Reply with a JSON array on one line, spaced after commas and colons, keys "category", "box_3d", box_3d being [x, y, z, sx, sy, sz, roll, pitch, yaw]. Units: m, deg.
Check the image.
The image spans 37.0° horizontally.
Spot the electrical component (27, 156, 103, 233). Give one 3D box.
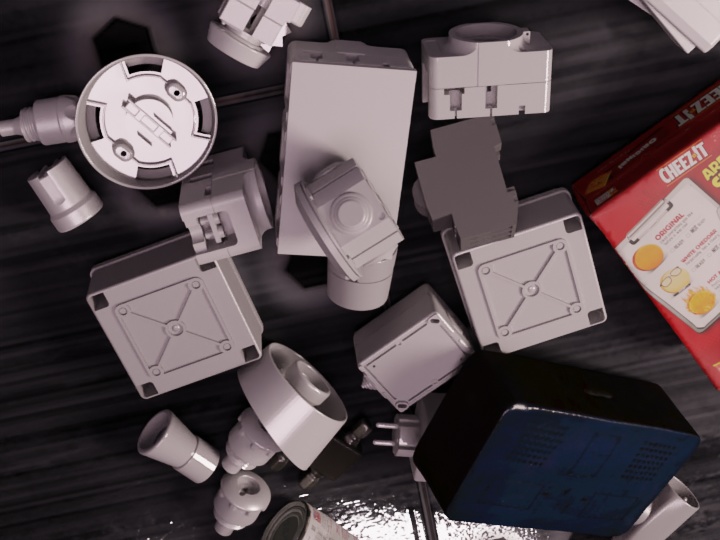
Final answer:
[{"category": "electrical component", "box_3d": [-0.224, -0.058, 0.816, 0.040, 0.040, 0.046, -28, 111, 9]}]

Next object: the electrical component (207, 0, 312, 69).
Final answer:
[{"category": "electrical component", "box_3d": [-0.076, -0.176, 0.756, 0.066, 0.048, 0.055, 27, 105, -19]}]

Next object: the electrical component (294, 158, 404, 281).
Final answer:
[{"category": "electrical component", "box_3d": [-0.008, -0.037, 0.755, 0.051, 0.080, 0.080, -32, 117, 5]}]

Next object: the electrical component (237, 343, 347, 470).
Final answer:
[{"category": "electrical component", "box_3d": [-0.060, 0.111, 0.892, 0.099, 0.099, 0.064, 40, 101, -23]}]

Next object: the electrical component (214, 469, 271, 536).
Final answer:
[{"category": "electrical component", "box_3d": [-0.112, 0.214, 0.971, 0.048, 0.048, 0.062, 20, 121, -16]}]

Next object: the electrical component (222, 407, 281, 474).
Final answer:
[{"category": "electrical component", "box_3d": [-0.097, 0.153, 0.940, 0.048, 0.048, 0.062, 31, 118, -20]}]

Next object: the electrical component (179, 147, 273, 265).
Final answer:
[{"category": "electrical component", "box_3d": [-0.099, -0.050, 0.804, 0.056, 0.089, 0.050, -15, 119, 2]}]

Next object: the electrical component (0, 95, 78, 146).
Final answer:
[{"category": "electrical component", "box_3d": [-0.234, -0.108, 0.790, 0.061, 0.035, 0.035, -9, 119, 1]}]

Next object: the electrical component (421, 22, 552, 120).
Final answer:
[{"category": "electrical component", "box_3d": [0.092, -0.148, 0.794, 0.089, 0.050, 0.055, -4, 119, -4]}]

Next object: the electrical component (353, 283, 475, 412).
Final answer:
[{"category": "electrical component", "box_3d": [0.039, 0.066, 0.897, 0.096, 0.061, 0.061, -36, 116, 13]}]

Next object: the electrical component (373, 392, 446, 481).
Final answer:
[{"category": "electrical component", "box_3d": [0.050, 0.146, 0.949, 0.077, 0.047, 0.065, 5, 117, -9]}]

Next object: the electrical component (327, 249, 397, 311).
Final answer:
[{"category": "electrical component", "box_3d": [0.000, 0.000, 0.862, 0.055, 0.055, 0.047, 2, 121, -7]}]

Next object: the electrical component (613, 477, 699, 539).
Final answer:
[{"category": "electrical component", "box_3d": [0.265, 0.226, 1.016, 0.079, 0.043, 0.077, 33, 110, -21]}]

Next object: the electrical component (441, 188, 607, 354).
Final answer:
[{"category": "electrical component", "box_3d": [0.134, 0.003, 0.876, 0.109, 0.056, 0.108, -18, 118, 4]}]

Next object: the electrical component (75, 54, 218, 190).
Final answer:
[{"category": "electrical component", "box_3d": [-0.153, -0.109, 0.778, 0.099, 0.064, 0.099, -3, 108, -10]}]

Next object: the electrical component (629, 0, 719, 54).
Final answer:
[{"category": "electrical component", "box_3d": [0.233, -0.200, 0.775, 0.096, 0.061, 0.061, 34, 110, -21]}]

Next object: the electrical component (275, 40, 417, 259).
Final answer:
[{"category": "electrical component", "box_3d": [-0.014, -0.090, 0.807, 0.089, 0.061, 0.150, 3, 118, -8]}]

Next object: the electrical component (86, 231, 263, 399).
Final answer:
[{"category": "electrical component", "box_3d": [-0.146, 0.033, 0.862, 0.109, 0.056, 0.108, -20, 118, 5]}]

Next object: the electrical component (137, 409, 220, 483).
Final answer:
[{"category": "electrical component", "box_3d": [-0.155, 0.157, 0.937, 0.044, 0.044, 0.065, -41, 119, 15]}]
